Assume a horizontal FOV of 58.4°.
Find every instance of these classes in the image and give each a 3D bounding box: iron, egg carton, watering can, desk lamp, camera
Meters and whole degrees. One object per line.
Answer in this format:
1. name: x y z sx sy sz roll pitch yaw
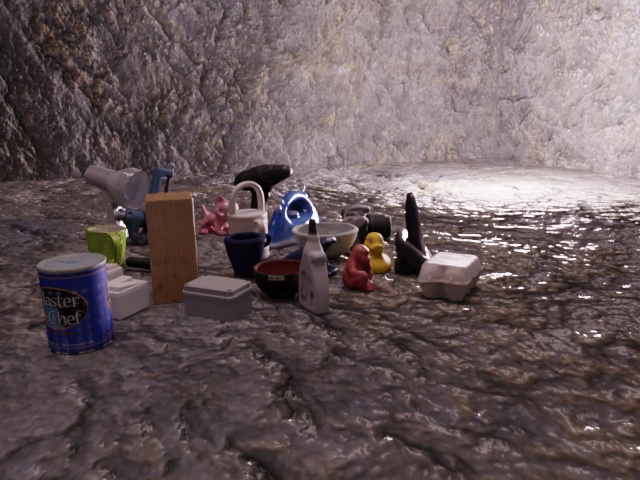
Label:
1. iron: -0.086 -0.070 1.610 0.118 0.141 0.259 4 14 20
2. egg carton: 0.263 0.071 1.155 0.107 0.069 0.151 6 15 27
3. watering can: -0.186 -0.051 1.427 0.172 0.194 0.101 8 16 33
4. desk lamp: -0.598 -0.109 1.657 0.202 0.214 0.118 3 14 18
5. camera: 0.127 -0.043 1.572 0.136 0.101 0.143 0 14 3

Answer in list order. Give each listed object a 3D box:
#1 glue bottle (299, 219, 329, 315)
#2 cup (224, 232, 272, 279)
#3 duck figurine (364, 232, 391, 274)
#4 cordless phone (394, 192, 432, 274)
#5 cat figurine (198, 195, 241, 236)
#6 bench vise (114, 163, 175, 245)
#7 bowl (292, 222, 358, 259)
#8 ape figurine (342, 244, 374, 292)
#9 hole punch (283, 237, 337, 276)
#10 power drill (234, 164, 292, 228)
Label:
1. glue bottle: -0.011 0.046 1.057 0.037 0.173 0.078 -8 15 -27
2. cup: -0.157 0.034 1.286 0.118 0.095 0.091 -13 18 -41
3. duck figurine: 0.124 0.024 1.326 0.077 0.086 0.104 -3 14 -9
4. cordless phone: 0.216 -0.024 1.304 0.094 0.185 0.147 0 14 4
5. cat figurine: -0.300 -0.077 1.709 0.127 0.118 0.067 4 14 19
6. bench vise: -0.461 -0.102 1.606 0.121 0.220 0.208 11 18 40
7. bowl: 0.013 0.005 1.436 0.167 0.075 0.167 -1 14 0
8. ape figurine: 0.083 0.055 1.188 0.075 0.092 0.078 8 16 33
9. hole punch: -0.025 0.037 1.272 0.100 0.091 0.109 7 16 31
10. power drill: -0.164 -0.124 1.700 0.228 0.208 0.076 11 18 40
